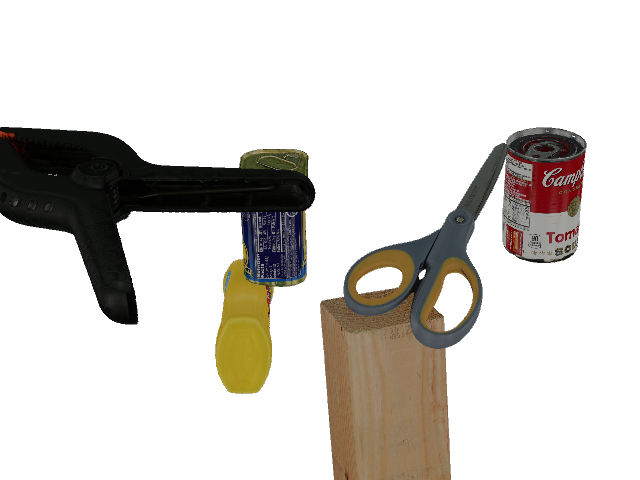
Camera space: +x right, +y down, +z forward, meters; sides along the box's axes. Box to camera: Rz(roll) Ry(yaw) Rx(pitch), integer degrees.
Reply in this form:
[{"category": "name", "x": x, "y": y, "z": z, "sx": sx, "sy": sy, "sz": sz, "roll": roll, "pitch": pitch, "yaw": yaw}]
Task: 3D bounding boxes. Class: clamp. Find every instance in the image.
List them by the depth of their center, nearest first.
[{"category": "clamp", "x": -0.119, "y": -0.030, "z": 0.637, "sx": 0.210, "sy": 0.036, "sz": 0.164, "roll": 27, "pitch": 39, "yaw": 35}]

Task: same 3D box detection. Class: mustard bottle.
[{"category": "mustard bottle", "x": -0.080, "y": 0.075, "z": 1.160, "sx": 0.058, "sy": 0.096, "sz": 0.191, "roll": -1, "pitch": 28, "yaw": -2}]

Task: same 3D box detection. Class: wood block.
[{"category": "wood block", "x": 0.060, "y": 0.157, "z": 0.969, "sx": 0.090, "sy": 0.206, "sz": 0.091, "roll": -9, "pitch": 18, "yaw": -14}]

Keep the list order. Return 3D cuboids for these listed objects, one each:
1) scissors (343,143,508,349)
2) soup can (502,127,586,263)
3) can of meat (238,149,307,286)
[{"category": "scissors", "x": 0.072, "y": -0.007, "z": 0.711, "sx": 0.096, "sy": 0.016, "sz": 0.201, "roll": 5, "pitch": 42, "yaw": 9}, {"category": "soup can", "x": 0.196, "y": -0.040, "z": 0.941, "sx": 0.068, "sy": 0.102, "sz": 0.068, "roll": -2, "pitch": 28, "yaw": 1}, {"category": "can of meat", "x": -0.038, "y": -0.020, "z": 0.885, "sx": 0.057, "sy": 0.084, "sz": 0.102, "roll": -1, "pitch": 25, "yaw": 0}]
